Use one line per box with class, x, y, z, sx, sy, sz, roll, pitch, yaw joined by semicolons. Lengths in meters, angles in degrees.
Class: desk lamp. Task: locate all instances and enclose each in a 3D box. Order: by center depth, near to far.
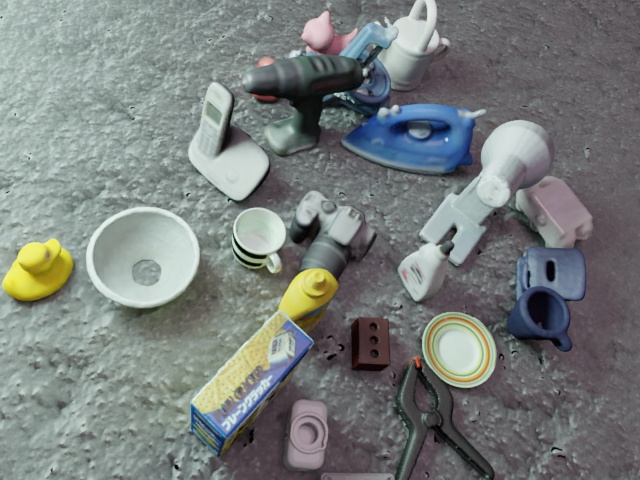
desk lamp;0.299;-0.085;1.010;0.118;0.213;0.203;37;62;7

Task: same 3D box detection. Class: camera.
camera;0.009;0.003;0.963;0.143;0.100;0.137;30;62;3

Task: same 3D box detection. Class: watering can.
watering can;0.180;-0.398;1.147;0.173;0.194;0.101;-21;70;-21

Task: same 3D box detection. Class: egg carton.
egg carton;0.451;-0.051;1.110;0.107;0.069;0.150;-26;73;-23

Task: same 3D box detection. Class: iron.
iron;0.179;-0.211;1.085;0.258;0.141;0.118;2;64;-12

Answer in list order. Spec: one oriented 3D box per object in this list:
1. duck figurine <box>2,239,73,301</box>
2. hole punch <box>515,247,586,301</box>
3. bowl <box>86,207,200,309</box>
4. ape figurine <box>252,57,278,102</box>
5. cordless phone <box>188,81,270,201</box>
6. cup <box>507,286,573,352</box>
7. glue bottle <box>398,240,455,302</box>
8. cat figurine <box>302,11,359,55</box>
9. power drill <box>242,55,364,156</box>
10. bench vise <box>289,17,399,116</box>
duck figurine;-0.426;0.038;0.855;0.077;0.086;0.105;44;63;10
hole punch;0.413;0.067;1.031;0.101;0.091;0.108;14;62;-6
bowl;-0.273;0.037;0.897;0.167;0.074;0.167;5;63;-10
ape figurine;-0.101;-0.314;1.098;0.076;0.092;0.078;35;62;6
cordless phone;-0.148;-0.165;0.962;0.147;0.185;0.094;39;63;8
cup;0.372;0.147;0.980;0.092;0.095;0.117;-26;72;-23
glue bottle;0.182;0.041;0.944;0.037;0.173;0.078;-25;72;-22
cat figurine;0.017;-0.407;1.157;0.128;0.117;0.067;-5;66;-15
power drill;-0.039;-0.243;1.012;0.230;0.208;0.075;-22;71;-22
bench vise;0.051;-0.319;1.064;0.208;0.219;0.121;-1;65;-13
